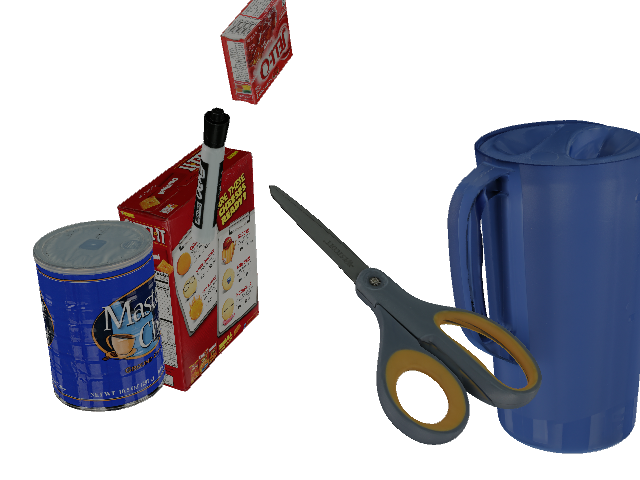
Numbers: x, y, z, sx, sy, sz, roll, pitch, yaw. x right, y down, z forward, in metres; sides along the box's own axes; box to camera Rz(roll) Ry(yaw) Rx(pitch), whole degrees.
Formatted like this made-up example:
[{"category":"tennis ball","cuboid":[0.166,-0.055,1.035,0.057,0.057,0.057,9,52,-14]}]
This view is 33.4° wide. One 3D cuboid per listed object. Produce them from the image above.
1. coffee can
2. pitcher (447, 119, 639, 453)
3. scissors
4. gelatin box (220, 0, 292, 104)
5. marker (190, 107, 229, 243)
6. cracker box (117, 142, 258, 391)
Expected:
[{"category":"coffee can","cuboid":[-0.195,0.065,0.950,0.103,0.140,0.103,-2,24,0]},{"category":"pitcher","cuboid":[0.179,0.037,0.812,0.149,0.243,0.145,0,19,12]},{"category":"scissors","cuboid":[0.025,0.041,0.591,0.202,0.016,0.096,31,52,20]},{"category":"gelatin box","cuboid":[-0.058,-0.185,1.018,0.030,0.073,0.089,13,46,20]},{"category":"marker","cuboid":[-0.083,-0.048,0.801,0.020,0.121,0.020,7,41,-6]},{"category":"cracker box","cuboid":[-0.136,0.026,1.144,0.072,0.214,0.164,13,34,23]}]
